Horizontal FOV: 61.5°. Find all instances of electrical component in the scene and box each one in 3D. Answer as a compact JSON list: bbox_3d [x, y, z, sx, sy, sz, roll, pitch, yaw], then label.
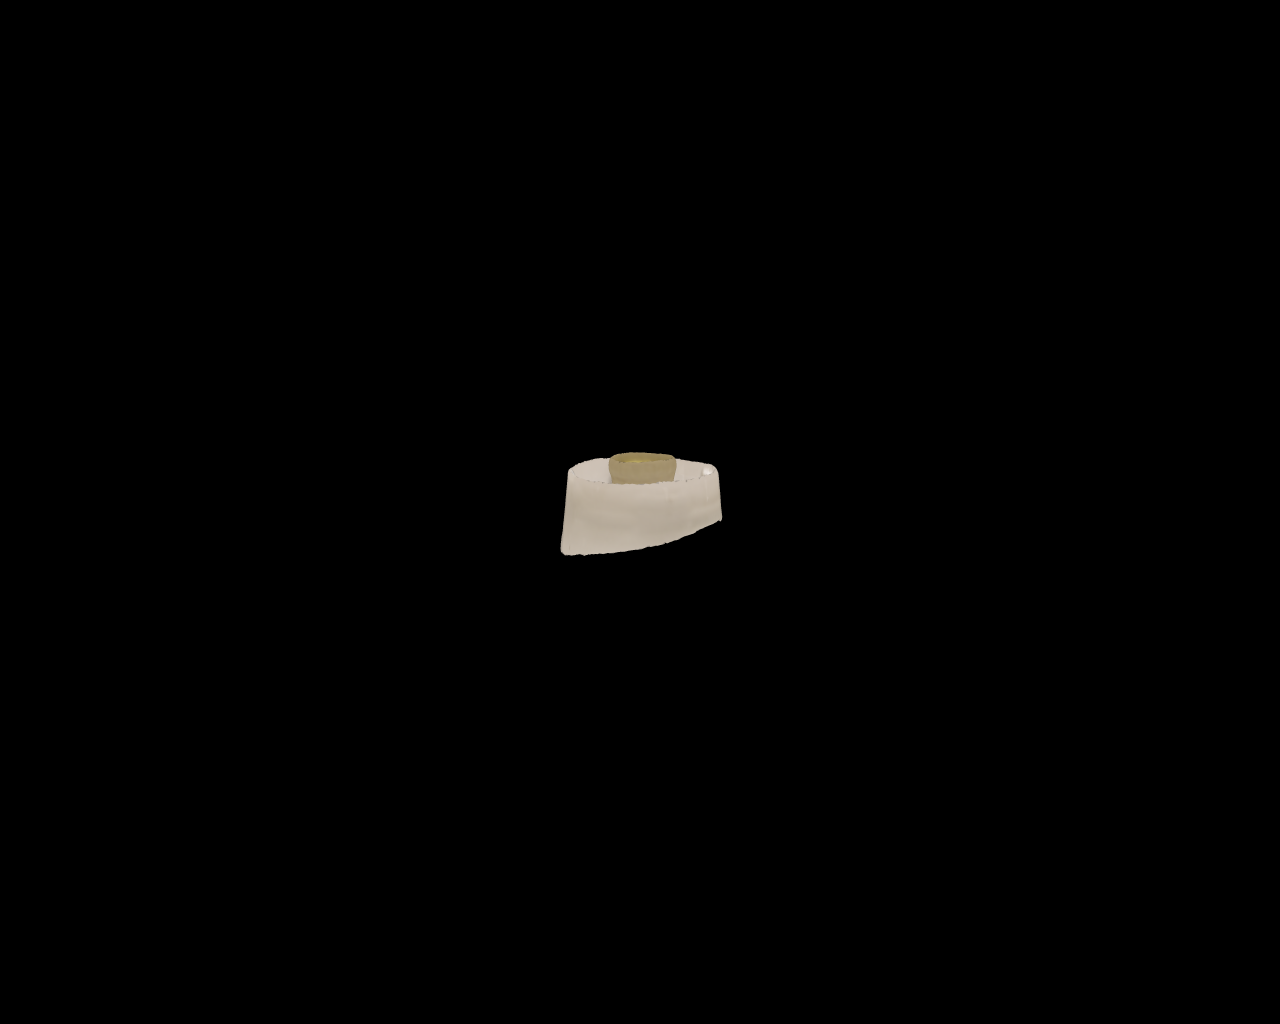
[{"bbox_3d":[0.001,-0.003,0.650,0.099,0.064,0.099,0,13,0],"label":"electrical component"}]
